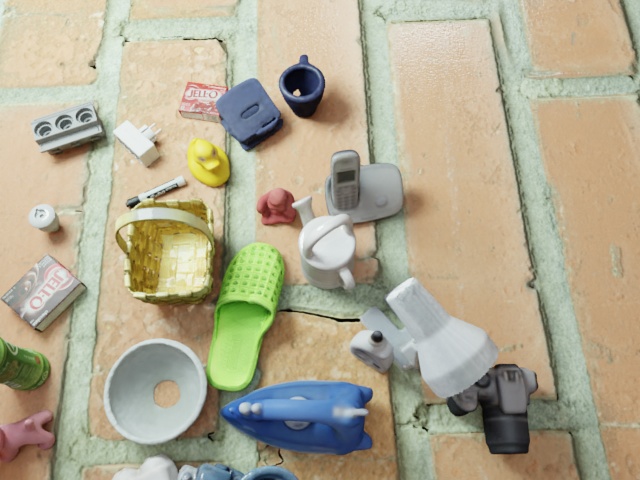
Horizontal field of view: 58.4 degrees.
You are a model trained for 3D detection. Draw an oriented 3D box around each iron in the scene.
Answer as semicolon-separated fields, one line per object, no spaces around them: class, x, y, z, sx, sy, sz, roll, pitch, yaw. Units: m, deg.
iron;-0.042;0.274;0.904;0.258;0.141;0.118;1;68;1

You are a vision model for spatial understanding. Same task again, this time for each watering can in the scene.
watering can;0.007;0.005;0.981;0.172;0.194;0.101;36;73;13

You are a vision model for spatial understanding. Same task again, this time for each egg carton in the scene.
egg carton;-0.259;0.418;0.887;0.107;0.069;0.150;-24;70;-9

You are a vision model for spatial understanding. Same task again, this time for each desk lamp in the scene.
desk lamp;0.165;0.151;0.913;0.118;0.213;0.203;-39;73;-14

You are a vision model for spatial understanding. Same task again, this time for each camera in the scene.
camera;0.283;0.274;0.926;0.143;0.101;0.137;-1;69;0

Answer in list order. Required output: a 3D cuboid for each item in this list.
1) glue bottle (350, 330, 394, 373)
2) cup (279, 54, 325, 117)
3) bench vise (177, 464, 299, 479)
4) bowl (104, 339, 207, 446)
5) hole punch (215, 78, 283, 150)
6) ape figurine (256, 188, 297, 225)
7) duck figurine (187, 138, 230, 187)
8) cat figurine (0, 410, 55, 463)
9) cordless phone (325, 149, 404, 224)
glue bottle;0.088;0.172;0.927;0.078;0.173;0.037;33;72;13
cup;-0.034;-0.304;1.156;0.091;0.095;0.118;1;69;1
bench vise;-0.112;0.386;0.818;0.207;0.220;0.121;2;68;1
bowl;-0.264;0.253;0.948;0.167;0.075;0.167;0;69;0
hole punch;-0.138;-0.251;1.137;0.109;0.091;0.101;-38;73;-13
ape figurine;-0.078;-0.068;1.065;0.077;0.092;0.076;34;73;13
duck figurine;-0.221;-0.163;1.106;0.077;0.086;0.104;-31;72;-11
cat figurine;-0.503;0.313;0.902;0.128;0.118;0.067;-21;70;-8
cordless phone;0.081;-0.107;1.030;0.147;0.185;0.094;-13;69;-5
